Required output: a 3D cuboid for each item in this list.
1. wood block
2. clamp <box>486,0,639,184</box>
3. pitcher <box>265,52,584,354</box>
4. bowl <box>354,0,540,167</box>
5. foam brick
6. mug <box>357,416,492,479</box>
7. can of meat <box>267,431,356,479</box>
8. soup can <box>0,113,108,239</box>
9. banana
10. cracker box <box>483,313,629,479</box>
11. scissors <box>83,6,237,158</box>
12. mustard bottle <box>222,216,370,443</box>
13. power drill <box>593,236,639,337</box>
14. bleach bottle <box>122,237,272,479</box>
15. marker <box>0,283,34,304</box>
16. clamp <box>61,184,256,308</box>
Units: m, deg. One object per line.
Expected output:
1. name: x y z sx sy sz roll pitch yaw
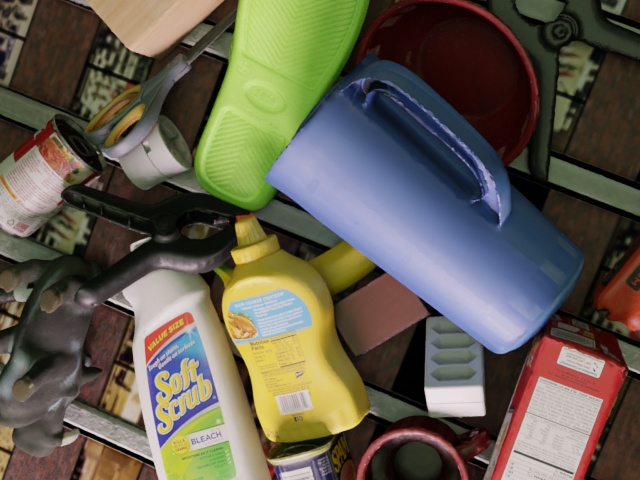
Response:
1. wood block: -0.105 -0.261 0.918 0.206 0.090 0.090 -42 85 11
2. clamp: 0.196 -0.163 0.893 0.165 0.036 0.210 -39 86 13
3. pitcher: 0.089 -0.028 0.837 0.243 0.149 0.145 40 104 0
4. bowl: 0.111 -0.132 0.882 0.162 0.055 0.162 17 126 24
5. foam brick: 0.053 0.060 0.925 0.078 0.053 0.051 -32 87 11
6. mug: 0.093 0.191 0.910 0.117 0.081 0.093 -33 87 11
7. can of meat: 0.000 0.209 0.920 0.057 0.102 0.084 -16 92 11
8. soup can: -0.253 -0.057 0.970 0.102 0.068 0.068 -38 86 11
9. banana: -0.004 0.020 0.941 0.198 0.037 0.069 -18 91 11
10. cracker box: 0.175 0.174 0.852 0.072 0.164 0.214 20 96 11
11. scissors: -0.128 -0.140 0.940 0.202 0.096 0.016 -34 126 12
12. mustard bottle: -0.031 0.072 0.902 0.096 0.058 0.191 -16 98 30
13. power drill: 0.335 0.059 0.869 0.188 0.057 0.184 40 96 7
14. bleach bottle: -0.126 0.121 0.959 0.103 0.068 0.251 -19 87 11
15. marker: -0.254 0.047 1.000 0.121 0.020 0.020 -5 92 11
16. clamp: -0.144 -0.011 0.935 0.171 0.039 0.120 -13 66 -20
